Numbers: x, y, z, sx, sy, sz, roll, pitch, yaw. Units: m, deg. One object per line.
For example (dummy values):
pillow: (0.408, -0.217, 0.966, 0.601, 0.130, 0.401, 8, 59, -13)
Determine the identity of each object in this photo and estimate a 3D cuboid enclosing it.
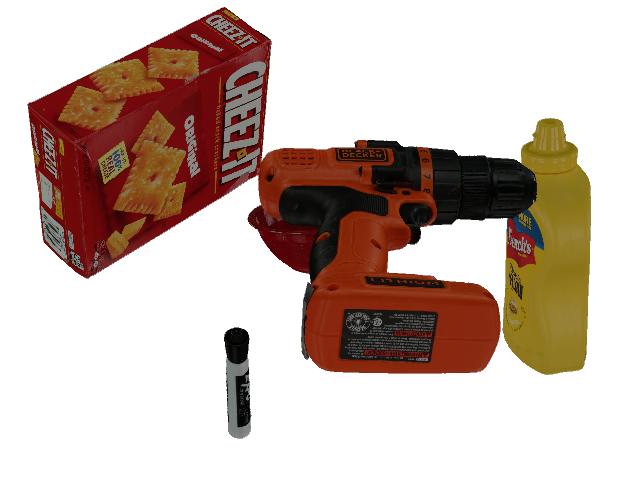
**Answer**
mustard bottle: (0.173, 0.000, 0.816, 0.058, 0.192, 0.096, -7, 26, -6)
power drill: (0.055, 0.002, 0.645, 0.184, 0.057, 0.187, 0, 32, -3)
bowl: (0.012, -0.007, 1.051, 0.162, 0.055, 0.162, -6, 16, 2)
cracker box: (-0.142, -0.084, 0.929, 0.072, 0.164, 0.213, 38, 53, 25)
marker: (-0.064, 0.111, 0.830, 0.020, 0.121, 0.020, 1, 44, -2)
